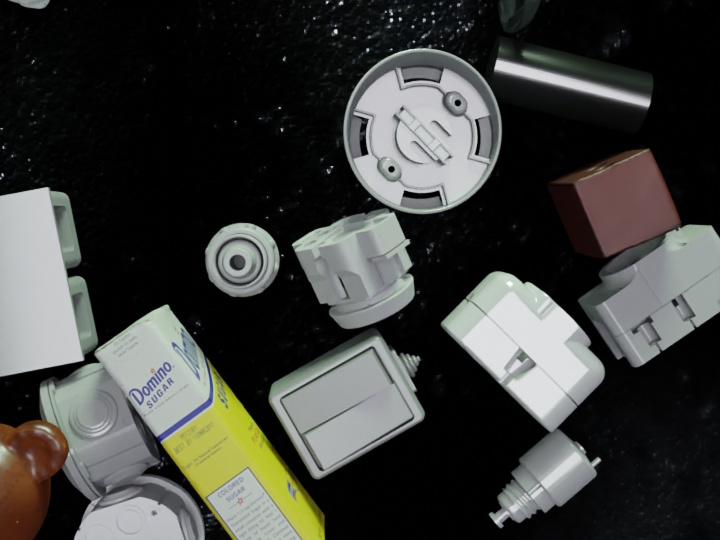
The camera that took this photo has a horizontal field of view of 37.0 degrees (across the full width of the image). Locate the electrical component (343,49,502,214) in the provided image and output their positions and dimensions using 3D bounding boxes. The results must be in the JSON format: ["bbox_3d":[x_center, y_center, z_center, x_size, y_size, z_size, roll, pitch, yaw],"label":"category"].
[{"bbox_3d":[0.038,-0.084,0.675,0.099,0.064,0.099,0,93,-3],"label":"electrical component"}]

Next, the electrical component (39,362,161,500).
[{"bbox_3d":[-0.162,0.097,0.667,0.051,0.080,0.080,-24,93,-7],"label":"electrical component"}]

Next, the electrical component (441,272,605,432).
[{"bbox_3d":[0.107,0.048,0.689,0.095,0.054,0.059,44,90,-4],"label":"electrical component"}]

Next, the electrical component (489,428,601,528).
[{"bbox_3d":[0.117,0.138,0.700,0.078,0.040,0.040,-41,94,0],"label":"electrical component"}]

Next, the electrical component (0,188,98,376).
[{"bbox_3d":[-0.268,0.019,0.667,0.186,0.060,0.105,-11,93,-2],"label":"electrical component"}]

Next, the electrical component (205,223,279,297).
[{"bbox_3d":[-0.075,-0.006,0.674,0.048,0.062,0.048,0,92,-3],"label":"electrical component"}]

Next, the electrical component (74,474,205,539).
[{"bbox_3d":[-0.141,0.174,0.684,0.080,0.051,0.080,0,92,-3],"label":"electrical component"}]

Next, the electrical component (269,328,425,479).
[{"bbox_3d":[-0.003,0.081,0.682,0.096,0.061,0.061,-29,94,-1],"label":"electrical component"}]

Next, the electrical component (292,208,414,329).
[{"bbox_3d":[0.000,0.000,0.676,0.058,0.078,0.057,-36,108,-40],"label":"electrical component"}]

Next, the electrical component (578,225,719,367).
[{"bbox_3d":[0.193,0.012,0.693,0.089,0.050,0.055,-34,95,-1],"label":"electrical component"}]

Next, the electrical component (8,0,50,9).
[{"bbox_3d":[-0.223,-0.187,0.673,0.061,0.035,0.035,18,92,-1],"label":"electrical component"}]
